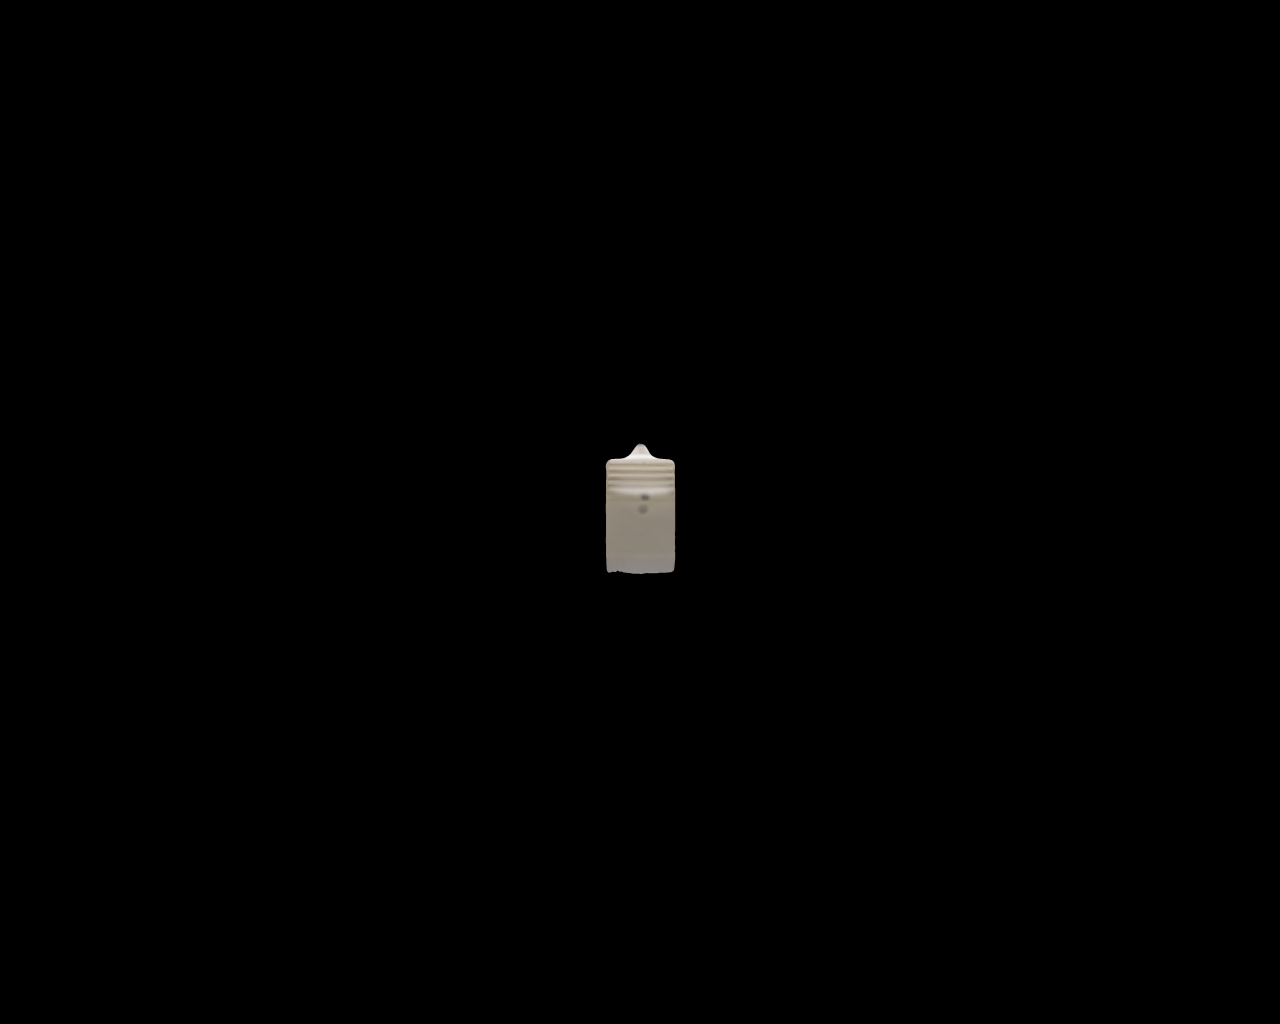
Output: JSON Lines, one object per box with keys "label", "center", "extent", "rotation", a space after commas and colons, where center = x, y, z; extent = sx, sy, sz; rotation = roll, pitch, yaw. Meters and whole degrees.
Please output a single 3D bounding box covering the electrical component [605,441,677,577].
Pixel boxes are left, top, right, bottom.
{"label": "electrical component", "center": [0.001, -0.003, 0.650], "extent": [0.043, 0.081, 0.043], "rotation": [0, 0, 0]}
